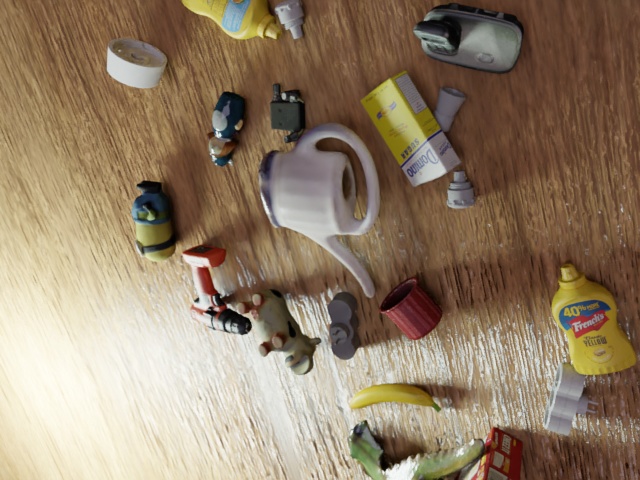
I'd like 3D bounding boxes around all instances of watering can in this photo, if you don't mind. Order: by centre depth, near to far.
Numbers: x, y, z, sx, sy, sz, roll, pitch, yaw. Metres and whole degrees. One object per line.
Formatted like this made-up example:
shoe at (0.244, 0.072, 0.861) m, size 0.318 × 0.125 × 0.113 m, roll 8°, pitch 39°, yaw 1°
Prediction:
watering can at (0.003, -0.048, 0.953) m, size 0.224 × 0.106 × 0.341 m, roll 6°, pitch 118°, yaw 22°

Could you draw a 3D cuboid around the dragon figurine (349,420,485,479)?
dragon figurine at (0.161, 0.484, 1.093) m, size 0.244 × 0.123 × 0.403 m, roll 31°, pitch 118°, yaw 19°
